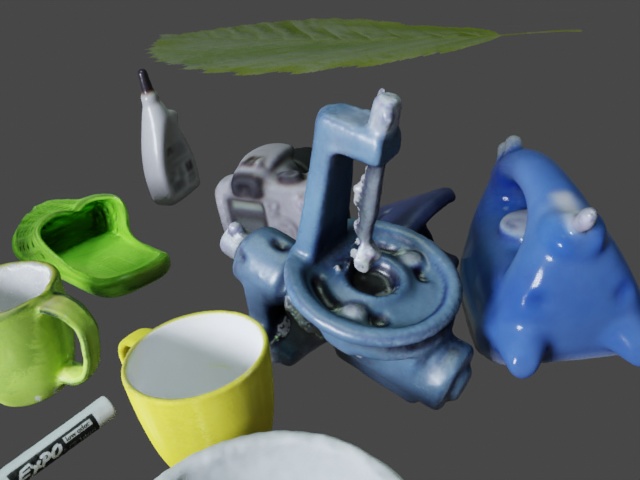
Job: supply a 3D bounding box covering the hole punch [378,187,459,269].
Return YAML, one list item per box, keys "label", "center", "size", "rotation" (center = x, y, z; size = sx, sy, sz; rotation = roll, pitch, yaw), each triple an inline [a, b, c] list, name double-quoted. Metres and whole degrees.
- label: "hole punch"
  center: [0.062, 0.001, 0.518]
  size: [0.100, 0.091, 0.109]
  rotation: [14, 37, 35]

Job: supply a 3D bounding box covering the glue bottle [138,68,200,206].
- label: "glue bottle"
  center: [-0.206, -0.136, 0.745]
  size: [0.037, 0.173, 0.078]
  rotation: [6, 33, 24]

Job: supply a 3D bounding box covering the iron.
- label: "iron"
  center: [0.168, -0.013, 0.463]
  size: [0.118, 0.142, 0.258]
  rotation: [-7, 30, 4]

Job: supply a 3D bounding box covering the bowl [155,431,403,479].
- label: "bowl"
  center: [-0.024, 0.174, 0.256]
  size: [0.167, 0.075, 0.167]
  rotation: [-6, 30, 4]

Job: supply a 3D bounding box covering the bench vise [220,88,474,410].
- label: "bench vise"
  center: [-0.001, 0.008, 0.393]
  size: [0.206, 0.220, 0.122]
  rotation: [4, 32, 21]

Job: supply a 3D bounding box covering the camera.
- label: "camera"
  center: [-0.027, -0.061, 0.640]
  size: [0.142, 0.101, 0.137]
  rotation: [8, 34, 27]
